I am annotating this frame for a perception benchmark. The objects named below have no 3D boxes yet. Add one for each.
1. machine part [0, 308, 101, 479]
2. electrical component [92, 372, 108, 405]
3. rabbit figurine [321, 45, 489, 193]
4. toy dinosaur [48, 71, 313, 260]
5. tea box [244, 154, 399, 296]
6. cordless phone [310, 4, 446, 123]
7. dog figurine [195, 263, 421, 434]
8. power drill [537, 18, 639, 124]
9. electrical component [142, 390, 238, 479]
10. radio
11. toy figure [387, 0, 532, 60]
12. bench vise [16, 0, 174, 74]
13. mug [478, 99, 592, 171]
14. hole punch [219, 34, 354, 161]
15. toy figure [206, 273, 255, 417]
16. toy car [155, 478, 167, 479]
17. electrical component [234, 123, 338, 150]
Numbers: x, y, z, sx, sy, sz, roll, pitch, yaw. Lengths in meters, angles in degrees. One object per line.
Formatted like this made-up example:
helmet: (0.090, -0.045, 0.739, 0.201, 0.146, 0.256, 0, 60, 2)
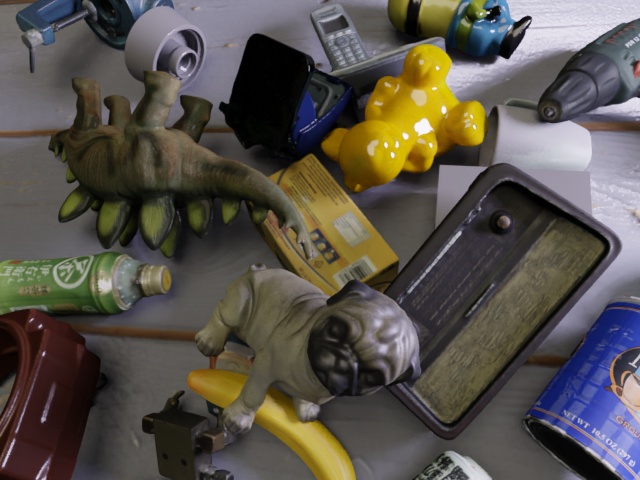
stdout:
machine part: (-0.330, 0.176, 0.521, 0.202, 0.087, 0.201, -16, 49, 19)
electrical component: (-0.281, 0.165, 0.588, 0.094, 0.021, 0.063, -35, 63, -7)
rabbit figurine: (0.071, -0.114, 0.580, 0.162, 0.121, 0.173, -18, 21, 44)
toy dinosaur: (-0.189, -0.082, 0.616, 0.472, 0.105, 0.198, 10, 88, 36)
tea box: (-0.001, -0.002, 0.590, 0.098, 0.068, 0.170, -29, 62, -11)
cordless phone: (0.068, -0.253, 0.696, 0.147, 0.088, 0.184, -19, 59, 1)
dog figurine: (-0.008, 0.061, 0.450, 0.121, 0.190, 0.172, -7, 63, -42)
power drill: (0.365, -0.149, 0.575, 0.207, 0.085, 0.232, 30, 54, 23)
electrical component: (-0.125, 0.192, 0.525, 0.102, 0.045, 0.078, -4, 100, 31)
radio: (0.140, 0.050, 0.493, 0.131, 0.073, 0.229, 40, 94, 9)
toy figure: (0.173, -0.288, 0.691, 0.180, 0.082, 0.089, 34, 61, 16)
bench vise: (-0.348, -0.351, 0.784, 0.224, 0.128, 0.240, 36, 55, 4)
mug: (0.241, -0.110, 0.602, 0.107, 0.080, 0.109, 12, 55, 4)
hole punch: (-0.037, -0.157, 0.615, 0.142, 0.092, 0.115, 36, 111, 31)
toy figure: (-0.083, 0.106, 0.562, 0.064, 0.057, 0.154, 8, 67, 24)
toy car: (-0.200, 0.284, 0.473, 0.162, 0.102, 0.109, -28, 64, -2)
electrical component: (-0.045, -0.143, 0.680, 0.119, 0.047, 0.075, -34, 63, -6)
